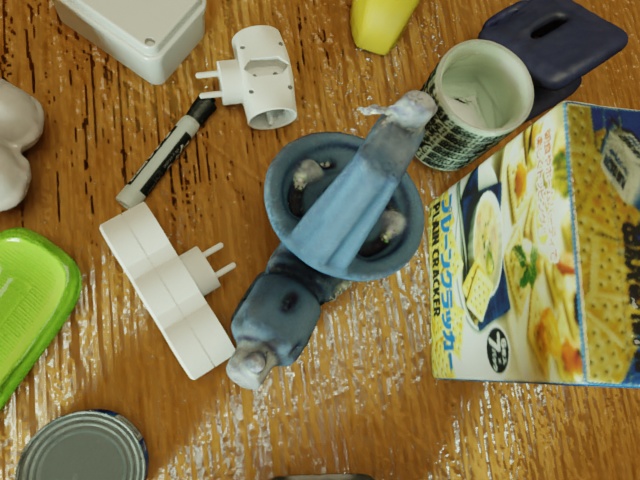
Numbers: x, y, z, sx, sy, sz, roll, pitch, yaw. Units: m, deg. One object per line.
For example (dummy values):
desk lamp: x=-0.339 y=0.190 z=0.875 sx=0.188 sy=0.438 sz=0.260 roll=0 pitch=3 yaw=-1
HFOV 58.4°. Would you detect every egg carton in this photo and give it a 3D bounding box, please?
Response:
egg carton: x=-0.288 y=-0.076 z=0.423 sx=0.150 sy=0.069 sz=0.107 roll=6 pitch=77 yaw=-9

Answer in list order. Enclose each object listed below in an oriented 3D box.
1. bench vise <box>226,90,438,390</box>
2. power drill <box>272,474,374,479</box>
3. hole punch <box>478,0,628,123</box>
bench vise: x=0.015 y=0.004 z=0.385 sx=0.121 sy=0.219 sz=0.207 roll=14 pitch=76 yaw=-7
power drill: x=0.013 y=0.200 z=0.348 sx=0.230 sy=0.208 sz=0.075 roll=1 pitch=77 yaw=-10
hole punch: x=0.204 y=-0.178 z=0.529 sx=0.109 sy=0.091 sz=0.101 roll=-33 pitch=85 yaw=-16
